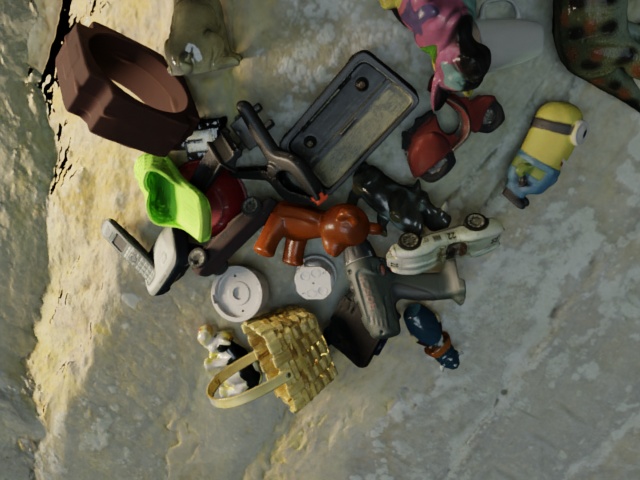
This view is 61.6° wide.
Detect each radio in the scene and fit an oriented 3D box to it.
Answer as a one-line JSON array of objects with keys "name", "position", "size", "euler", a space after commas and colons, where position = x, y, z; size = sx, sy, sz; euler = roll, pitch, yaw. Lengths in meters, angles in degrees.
[{"name": "radio", "position": [0.045, -0.201, 0.916], "size": [0.131, 0.073, 0.229], "euler": [42, 110, -8]}]

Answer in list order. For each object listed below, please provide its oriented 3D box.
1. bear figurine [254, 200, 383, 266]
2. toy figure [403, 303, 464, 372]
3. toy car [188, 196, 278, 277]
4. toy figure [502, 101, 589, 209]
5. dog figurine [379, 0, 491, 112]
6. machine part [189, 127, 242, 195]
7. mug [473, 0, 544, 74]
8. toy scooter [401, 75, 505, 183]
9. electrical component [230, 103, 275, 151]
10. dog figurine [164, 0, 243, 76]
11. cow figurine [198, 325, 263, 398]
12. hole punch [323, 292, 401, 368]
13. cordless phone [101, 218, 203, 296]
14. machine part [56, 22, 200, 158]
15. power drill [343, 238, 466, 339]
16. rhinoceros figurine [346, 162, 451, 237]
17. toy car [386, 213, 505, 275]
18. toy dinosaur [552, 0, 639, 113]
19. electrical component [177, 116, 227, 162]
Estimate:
[{"name": "bear figurine", "position": [-0.001, -0.007, 0.940], "size": [0.196, 0.120, 0.132], "euler": [17, 86, 38]}, {"name": "toy figure", "position": [0.222, 0.190, 1.048], "size": [0.064, 0.058, 0.154], "euler": [-30, 109, 23]}, {"name": "toy car", "position": [-0.160, -0.010, 0.994], "size": [0.202, 0.089, 0.053], "euler": [-45, 64, 7]}, {"name": "toy figure", "position": [0.367, -0.142, 0.892], "size": [0.089, 0.082, 0.180], "euler": [29, 114, -6]}, {"name": "dog figurine", "position": [0.175, -0.314, 0.815], "size": [0.108, 0.192, 0.219], "euler": [-26, 119, -24]}, {"name": "machine part", "position": [-0.187, -0.122, 0.930], "size": [0.139, 0.039, 0.084], "euler": [-48, 58, 21]}, {"name": "mug", "position": [0.290, -0.319, 0.841], "size": [0.107, 0.081, 0.109], "euler": [-7, 103, -2]}, {"name": "toy scooter", "position": [0.201, -0.193, 0.898], "size": [0.135, 0.075, 0.184], "euler": [44, 106, -9]}, {"name": "electrical component", "position": [-0.130, -0.198, 0.969], "size": [0.094, 0.021, 0.063], "euler": [-35, 102, 19]}, {"name": "dog figurine", "position": [-0.201, -0.364, 0.842], "size": [0.121, 0.172, 0.190], "euler": [-8, 117, -1]}, {"name": "cow figurine", "position": [-0.187, 0.244, 1.117], "size": [0.098, 0.068, 0.167], "euler": [-18, 110, 8]}, {"name": "hole punch", "position": [0.084, 0.169, 1.053], "size": [0.116, 0.092, 0.142], "euler": [37, 117, 24]}, {"name": "cordless phone", "position": [-0.333, 0.004, 1.035], "size": [0.184, 0.089, 0.146], "euler": [42, 128, -1]}, {"name": "machine part", "position": [-0.309, -0.239, 0.866], "size": [0.087, 0.201, 0.201], "euler": [-44, 55, 27]}, {"name": "power drill", "position": [0.150, 0.054, 0.971], "size": [0.207, 0.086, 0.232], "euler": [-6, 74, -5]}, {"name": "rhinoceros figurine", "position": [0.137, -0.064, 0.943], "size": [0.190, 0.112, 0.073], "euler": [32, 146, 10]}, {"name": "toy car", "position": [0.209, 0.010, 0.903], "size": [0.202, 0.056, 0.073], "euler": [-16, 146, -2]}, {"name": "toy dinosaur", "position": [0.413, -0.331, 0.801], "size": [0.192, 0.131, 0.404], "euler": [-8, 114, 24]}, {"name": "electrical component", "position": [-0.224, -0.181, 0.974], "size": [0.119, 0.048, 0.074], "euler": [-7, 109, 11]}]
